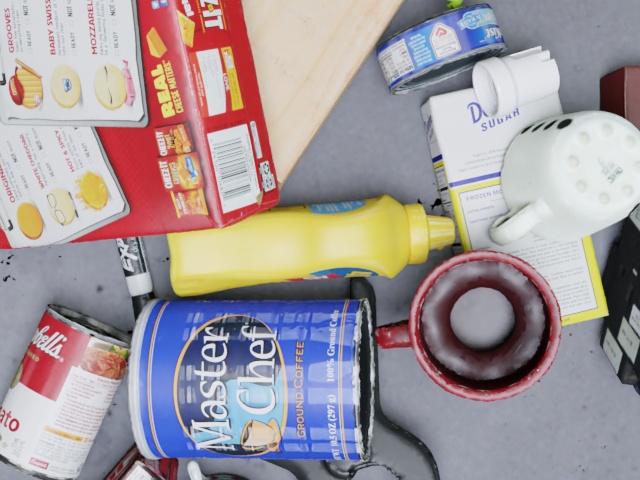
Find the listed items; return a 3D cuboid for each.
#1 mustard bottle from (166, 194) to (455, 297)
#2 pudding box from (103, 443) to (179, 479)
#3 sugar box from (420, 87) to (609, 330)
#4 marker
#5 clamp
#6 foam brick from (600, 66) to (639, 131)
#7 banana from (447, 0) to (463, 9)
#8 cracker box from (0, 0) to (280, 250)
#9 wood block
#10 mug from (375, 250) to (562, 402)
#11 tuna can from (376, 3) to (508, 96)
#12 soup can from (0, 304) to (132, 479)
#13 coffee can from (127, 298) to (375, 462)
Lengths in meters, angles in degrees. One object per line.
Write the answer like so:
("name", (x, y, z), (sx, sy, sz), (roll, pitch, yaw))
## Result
("mustard bottle", (-0.005, 0.001, 0.717), (0.191, 0.096, 0.058), (-5, 89, -5))
("pudding box", (-0.142, 0.188, 0.707), (0.039, 0.090, 0.113), (39, 87, -5))
("sugar box", (0.136, -0.023, 0.755), (0.093, 0.048, 0.176), (-12, 87, -5))
("marker", (-0.132, 0.006, 0.745), (0.020, 0.020, 0.121), (-14, 91, -5))
("clamp", (0.007, 0.148, 0.725), (0.164, 0.036, 0.210), (-29, 74, -1))
("foam brick", (0.233, -0.082, 0.760), (0.053, 0.051, 0.078), (0, 89, -4))
("banana", (0.155, -0.216, 0.753), (0.197, 0.037, 0.070), (-28, 62, -13))
("cracker box", (-0.137, -0.085, 0.653), (0.214, 0.072, 0.164), (-5, 102, 36))
("wood block", (-0.007, -0.145, 0.720), (0.090, 0.091, 0.206), (34, 87, -3))
("mug", (0.094, 0.054, 0.691), (0.117, 0.081, 0.093), (-13, 90, 8))
("tuna can", (0.082, -0.130, 0.731), (0.086, 0.086, 0.034), (-20, 89, -5))
("soup can", (-0.172, 0.103, 0.716), (0.068, 0.068, 0.102), (25, 88, -5))
("coffee can", (-0.039, 0.088, 0.676), (0.140, 0.102, 0.103), (-1, 90, 8))
